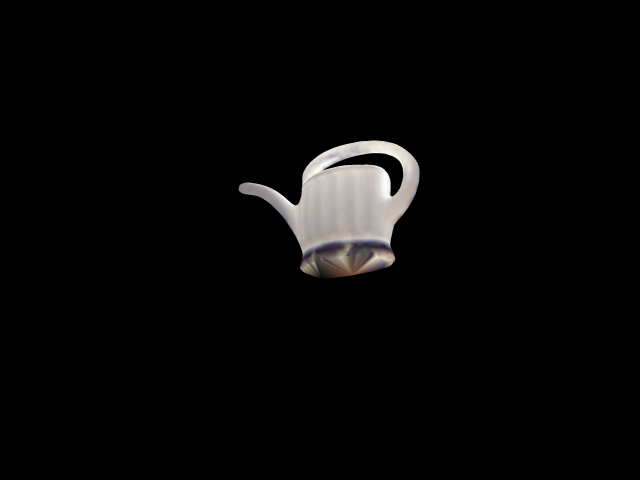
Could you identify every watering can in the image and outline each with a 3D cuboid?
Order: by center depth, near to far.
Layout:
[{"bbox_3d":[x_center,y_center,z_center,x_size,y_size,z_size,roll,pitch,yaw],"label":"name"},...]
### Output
[{"bbox_3d":[0.003,-0.043,0.850,0.345,0.228,0.103,-12,-25,29],"label":"watering can"}]
